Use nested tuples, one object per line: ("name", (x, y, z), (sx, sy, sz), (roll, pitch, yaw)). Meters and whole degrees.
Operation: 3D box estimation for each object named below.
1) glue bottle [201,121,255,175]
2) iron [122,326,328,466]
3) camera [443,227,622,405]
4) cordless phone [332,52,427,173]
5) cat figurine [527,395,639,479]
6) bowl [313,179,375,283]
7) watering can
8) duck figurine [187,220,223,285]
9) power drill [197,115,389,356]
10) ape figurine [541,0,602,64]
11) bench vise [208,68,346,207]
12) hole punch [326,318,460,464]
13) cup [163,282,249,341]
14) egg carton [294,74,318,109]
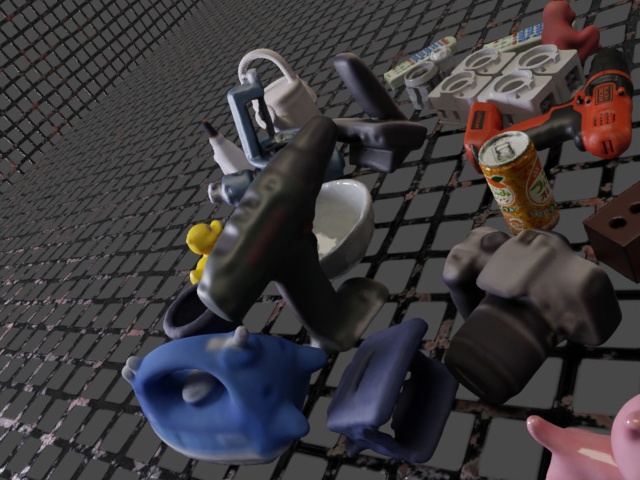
("glue bottle", (-0.143, -0.129, 0.958), (0.077, 0.173, 0.037), (6, 51, 48))
("iron", (-0.128, 0.152, 0.603), (0.257, 0.142, 0.118), (-16, 37, 30))
("camera", (0.155, 0.059, 0.493), (0.137, 0.101, 0.142), (-46, 33, -16))
("cordless phone", (0.061, -0.199, 0.844), (0.094, 0.185, 0.147), (-48, 34, -19))
("cat figurine", (0.192, 0.128, 0.349), (0.127, 0.118, 0.067), (-5, 43, 40))
("bowl", (0.007, 0.003, 0.735), (0.167, 0.075, 0.167), (-25, 33, 18))
("watering can", (-0.070, -0.252, 1.031), (0.101, 0.194, 0.172), (-32, 32, 7))
("duck figurine", (-0.171, 0.017, 0.876), (0.077, 0.086, 0.105), (-1, 46, 43))
("power drill", (-0.014, 0.014, 0.612), (0.075, 0.209, 0.230), (10, 54, 50))
("ape figurine", (0.334, -0.285, 0.784), (0.076, 0.092, 0.077), (-36, 32, 1))
("bench vise", (-0.091, -0.131, 0.867), (0.207, 0.220, 0.121), (-40, 32, -6))
("hole punch", (0.054, 0.130, 0.506), (0.100, 0.091, 0.109), (-4, 44, 41))
("cup", (-0.117, 0.102, 0.705), (0.117, 0.095, 0.091), (-28, 32, 13))
("egg carton", (-0.060, -0.281, 1.180), (0.107, 0.070, 0.150), (-34, 32, 3))
